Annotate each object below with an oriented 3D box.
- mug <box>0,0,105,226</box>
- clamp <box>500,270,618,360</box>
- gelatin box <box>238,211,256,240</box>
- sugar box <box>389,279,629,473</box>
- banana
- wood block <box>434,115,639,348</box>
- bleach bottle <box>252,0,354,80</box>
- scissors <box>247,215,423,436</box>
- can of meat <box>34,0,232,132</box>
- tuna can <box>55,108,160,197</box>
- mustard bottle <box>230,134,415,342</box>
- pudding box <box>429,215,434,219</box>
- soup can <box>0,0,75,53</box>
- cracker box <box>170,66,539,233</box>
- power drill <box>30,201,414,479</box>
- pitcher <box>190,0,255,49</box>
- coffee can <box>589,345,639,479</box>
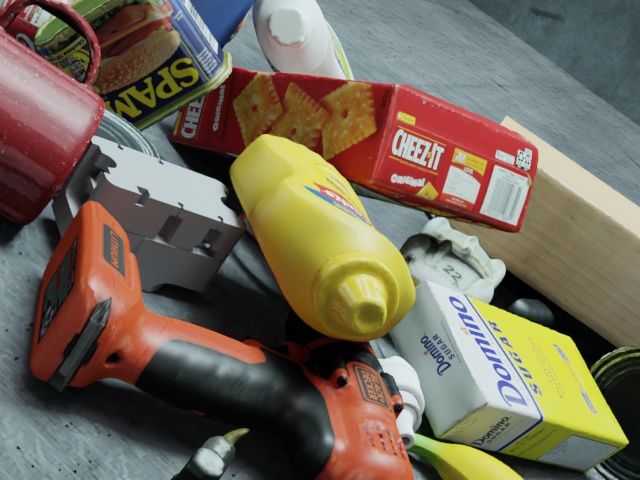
[{"bbox_3d":[-0.159,-0.070,0.553,0.081,0.117,0.093,33,-2,-18],"label":"mug"},{"bbox_3d":[0.201,0.055,0.933,0.171,0.039,0.120,24,28,-32],"label":"clamp"},{"bbox_3d":[-0.005,0.001,0.746,0.089,0.030,0.073,41,23,14],"label":"gelatin box"},{"bbox_3d":[0.122,0.090,0.683,0.176,0.048,0.093,24,34,-47],"label":"sugar box"},{"bbox_3d":[0.100,0.168,0.541,0.069,0.037,0.198,-5,31,-15],"label":"banana"},{"bbox_3d":[0.211,-0.004,0.898,0.206,0.090,0.090,35,24,5],"label":"wood block"},{"bbox_3d":[-0.014,-0.154,0.890,0.251,0.068,0.102,-53,121,-85],"label":"bleach bottle"},{"bbox_3d":[0.028,0.036,0.679,0.096,0.016,0.202,-22,64,-41],"label":"scissors"},{"bbox_3d":[-0.122,-0.124,0.697,0.084,0.102,0.057,56,14,-28],"label":"can of meat"},{"bbox_3d":[-0.141,-0.052,0.648,0.086,0.034,0.086,30,21,-13],"label":"tuna can"},{"bbox_3d":[0.004,0.004,0.566,0.096,0.058,0.192,44,6,-21],"label":"mustard bottle"},{"bbox_3d":[0.144,-0.024,1.019,0.089,0.039,0.113,20,23,-31],"label":"pudding box"},{"bbox_3d":[-0.222,-0.167,0.726,0.102,0.069,0.068,26,22,-22],"label":"soup can"},{"bbox_3d":[0.023,-0.070,0.766,0.163,0.072,0.214,15,2,-44],"label":"cracker box"},{"bbox_3d":[-0.045,0.051,0.535,0.187,0.057,0.184,26,17,-20],"label":"power drill"},{"bbox_3d":[-0.097,-0.240,0.826,0.149,0.243,0.145,35,21,0],"label":"pitcher"},{"bbox_3d":[0.260,0.123,0.781,0.103,0.103,0.140,46,23,26],"label":"coffee can"}]
